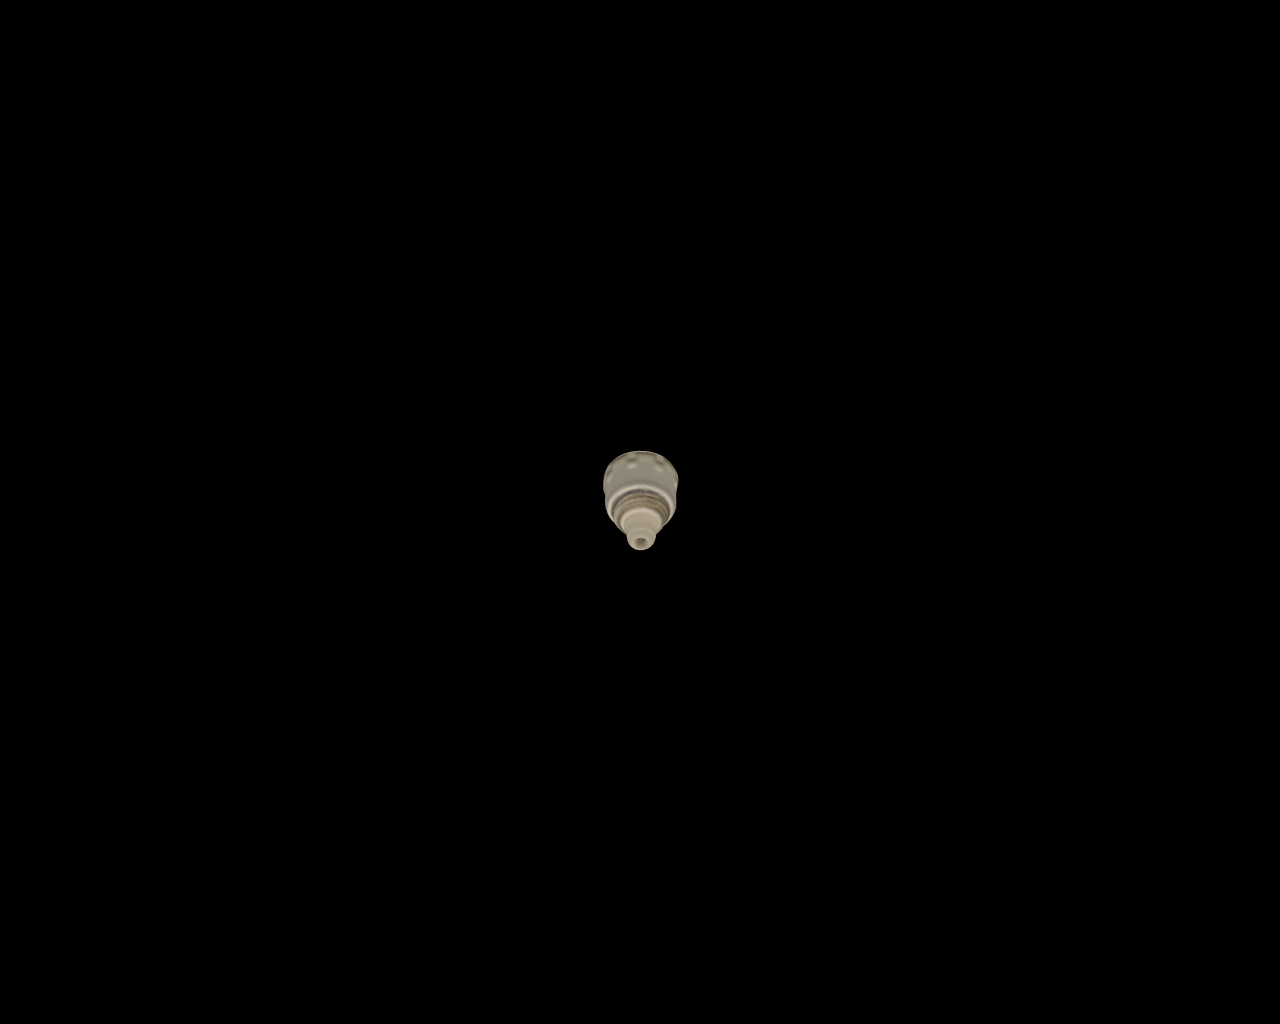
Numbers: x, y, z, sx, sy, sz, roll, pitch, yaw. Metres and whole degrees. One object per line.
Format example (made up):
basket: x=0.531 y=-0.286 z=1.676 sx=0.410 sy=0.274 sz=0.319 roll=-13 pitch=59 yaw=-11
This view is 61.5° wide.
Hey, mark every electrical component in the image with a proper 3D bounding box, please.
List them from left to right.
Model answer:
electrical component: x=0.001 y=-0.003 z=0.650 sx=0.048 sy=0.048 sz=0.062 roll=0 pitch=44 yaw=0
